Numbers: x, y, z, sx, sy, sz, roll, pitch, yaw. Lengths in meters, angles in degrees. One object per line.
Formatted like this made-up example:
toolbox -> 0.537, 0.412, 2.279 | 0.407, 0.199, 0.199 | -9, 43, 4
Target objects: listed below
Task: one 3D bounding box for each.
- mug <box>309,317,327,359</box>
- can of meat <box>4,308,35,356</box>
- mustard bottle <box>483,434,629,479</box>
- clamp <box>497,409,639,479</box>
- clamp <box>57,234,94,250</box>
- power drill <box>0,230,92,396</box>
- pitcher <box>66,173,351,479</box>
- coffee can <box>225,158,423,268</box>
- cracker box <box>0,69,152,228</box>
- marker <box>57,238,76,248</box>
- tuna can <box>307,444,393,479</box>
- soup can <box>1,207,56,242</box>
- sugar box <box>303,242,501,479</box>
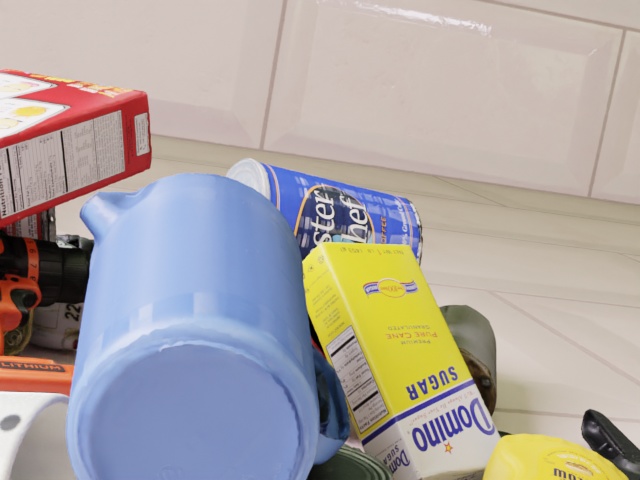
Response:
mug -> -0.008, 0.081, 0.780 | 0.117, 0.082, 0.093 | 20, 44, -27
can of meat -> -0.289, 0.055, 0.831 | 0.084, 0.057, 0.101 | 16, 11, 43
mustard bottle -> 0.135, 0.167, 0.590 | 0.096, 0.058, 0.191 | 24, 12, 8
clamp -> 0.206, 0.166, 0.737 | 0.164, 0.036, 0.210 | 3, 12, -33
clamp -> -0.277, 0.012, 1.121 | 0.120, 0.039, 0.171 | 5, -3, 4
power drill -> -0.204, 0.059, 0.729 | 0.184, 0.057, 0.188 | 4, 29, -31
pitcher -> -0.056, 0.058, 0.561 | 0.149, 0.145, 0.243 | -5, 16, -5
coffee can -> -0.005, 0.001, 0.836 | 0.140, 0.103, 0.103 | 12, 8, -27
cracker box -> -0.254, -0.064, 0.778 | 0.164, 0.072, 0.213 | 14, 27, 32
marker -> -0.245, 0.006, 0.977 | 0.121, 0.020, 0.020 | 28, 8, -5
tuna can -> -0.001, 0.149, 0.636 | 0.086, 0.034, 0.086 | 10, 9, -2
soup can -> -0.262, -0.012, 0.834 | 0.102, 0.068, 0.068 | -3, 11, -7
sugar box -> 0.054, 0.085, 0.725 | 0.093, 0.048, 0.176 | 1, 53, -42
